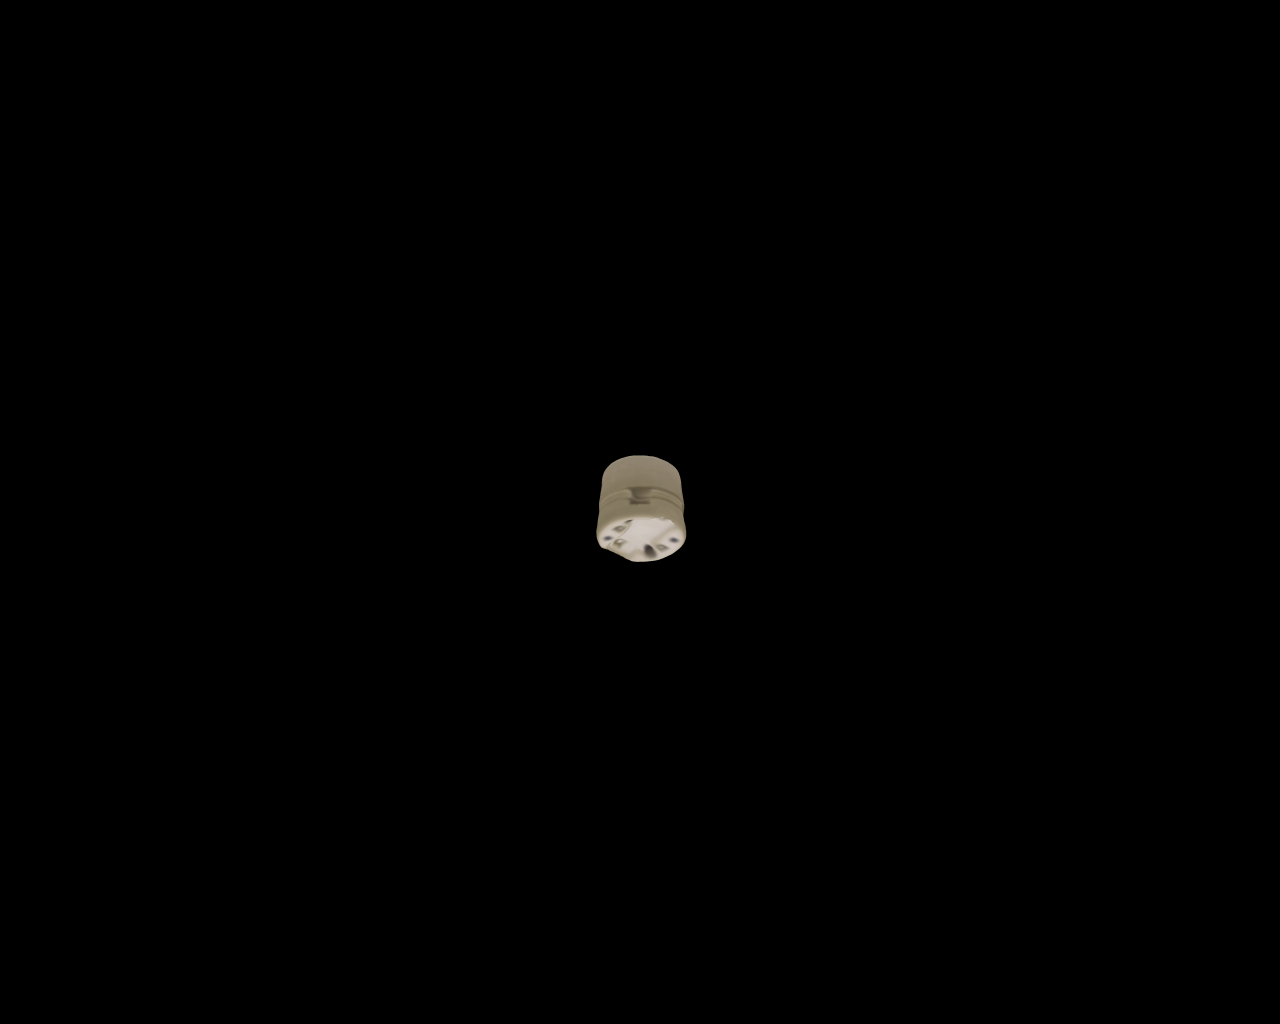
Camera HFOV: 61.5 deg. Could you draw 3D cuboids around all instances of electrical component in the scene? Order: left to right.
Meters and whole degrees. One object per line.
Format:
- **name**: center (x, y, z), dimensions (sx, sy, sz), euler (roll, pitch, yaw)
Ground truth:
- **electrical component**: center (0.001, -0.003, 0.650), dimensions (0.055, 0.047, 0.055), euler (0, -33, 0)
